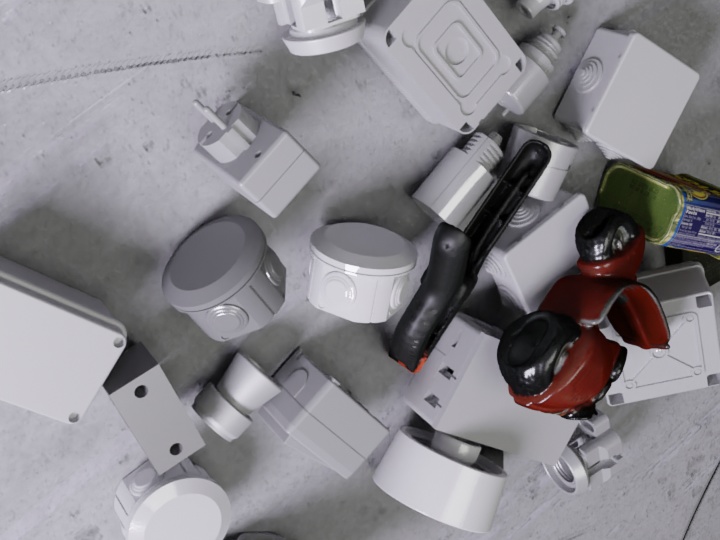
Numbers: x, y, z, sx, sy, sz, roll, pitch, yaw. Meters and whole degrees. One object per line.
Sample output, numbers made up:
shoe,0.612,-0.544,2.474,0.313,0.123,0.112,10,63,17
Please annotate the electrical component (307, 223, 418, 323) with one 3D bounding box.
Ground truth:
electrical component,0.000,0.000,0.800,0.080,0.080,0.051,-5,119,-29

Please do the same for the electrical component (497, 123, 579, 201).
electrical component,0.141,-0.086,0.863,0.055,0.055,0.047,9,109,-34

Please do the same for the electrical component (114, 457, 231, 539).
electrical component,-0.142,0.182,0.811,0.080,0.051,0.080,-12,116,-26

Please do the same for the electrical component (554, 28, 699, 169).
electrical component,0.219,-0.143,0.888,0.100,0.048,0.099,21,99,-35

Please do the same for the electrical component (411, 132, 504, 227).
electrical component,0.082,-0.074,0.839,0.081,0.043,0.043,-50,126,-3

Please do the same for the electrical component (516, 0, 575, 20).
electrical component,0.145,-0.217,0.815,0.062,0.043,0.043,-45,126,-5

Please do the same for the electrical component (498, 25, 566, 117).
electrical component,0.130,-0.157,0.834,0.078,0.040,0.040,-50,126,-4

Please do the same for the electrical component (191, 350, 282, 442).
electrical component,-0.093,0.095,0.807,0.055,0.045,0.045,-47,126,-5

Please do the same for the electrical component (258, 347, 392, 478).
electrical component,-0.027,0.119,0.846,0.061,0.062,0.096,-48,126,-4

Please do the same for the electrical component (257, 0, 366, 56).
electrical component,-0.028,-0.179,0.719,0.078,0.058,0.057,-24,118,-21

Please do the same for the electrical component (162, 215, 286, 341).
electrical component,-0.093,0.006,0.747,0.080,0.080,0.051,-43,131,-8

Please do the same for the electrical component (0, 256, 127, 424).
electrical component,-0.219,0.044,0.701,0.113,0.057,0.078,29,94,-36

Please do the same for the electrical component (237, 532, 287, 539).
electrical component,-0.059,0.273,0.839,0.089,0.150,0.061,8,107,-33

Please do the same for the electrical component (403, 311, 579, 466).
electrical component,0.121,0.102,0.927,0.150,0.062,0.089,22,98,-36

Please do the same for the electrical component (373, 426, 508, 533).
electrical component,0.072,0.167,0.902,0.108,0.108,0.060,22,92,-36

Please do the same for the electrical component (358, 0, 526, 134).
electrical component,0.055,-0.163,0.776,0.078,0.057,0.113,-50,126,-3

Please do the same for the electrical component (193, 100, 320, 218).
electrical component,-0.081,-0.085,0.711,0.047,0.083,0.076,-49,127,-4

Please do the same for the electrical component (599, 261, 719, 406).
electrical component,0.264,0.058,0.970,0.109,0.056,0.108,-13,122,9

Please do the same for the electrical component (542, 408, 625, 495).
electrical component,0.209,0.176,1.015,0.057,0.058,0.078,-28,123,-21

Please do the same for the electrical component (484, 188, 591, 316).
electrical component,0.154,-0.013,0.905,0.100,0.048,0.099,-38,125,-12
